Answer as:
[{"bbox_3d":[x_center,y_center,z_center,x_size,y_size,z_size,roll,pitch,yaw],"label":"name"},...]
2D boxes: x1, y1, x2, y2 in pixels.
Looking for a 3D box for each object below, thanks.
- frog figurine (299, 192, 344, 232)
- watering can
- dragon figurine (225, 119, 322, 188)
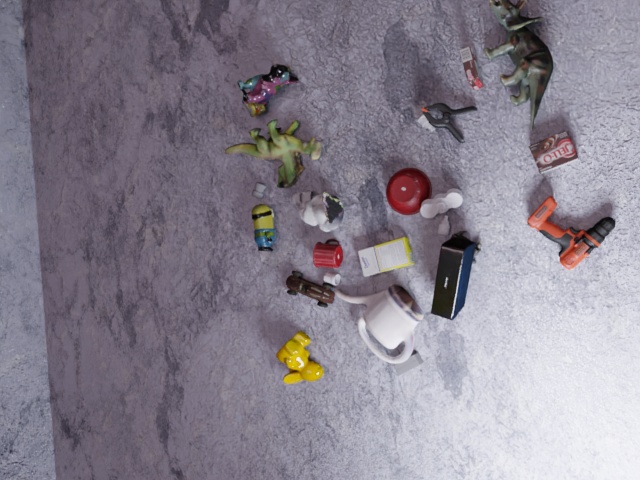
[{"bbox_3d":[0.006,-0.093,1.838,0.124,0.138,0.157,-21,-3,-39],"label":"frog figurine"},{"bbox_3d":[0.198,0.232,1.693,0.103,0.222,0.353,18,28,-54],"label":"watering can"},{"bbox_3d":[-0.167,-0.314,1.953,0.407,0.244,0.122,-21,-6,27],"label":"dragon figurine"}]
